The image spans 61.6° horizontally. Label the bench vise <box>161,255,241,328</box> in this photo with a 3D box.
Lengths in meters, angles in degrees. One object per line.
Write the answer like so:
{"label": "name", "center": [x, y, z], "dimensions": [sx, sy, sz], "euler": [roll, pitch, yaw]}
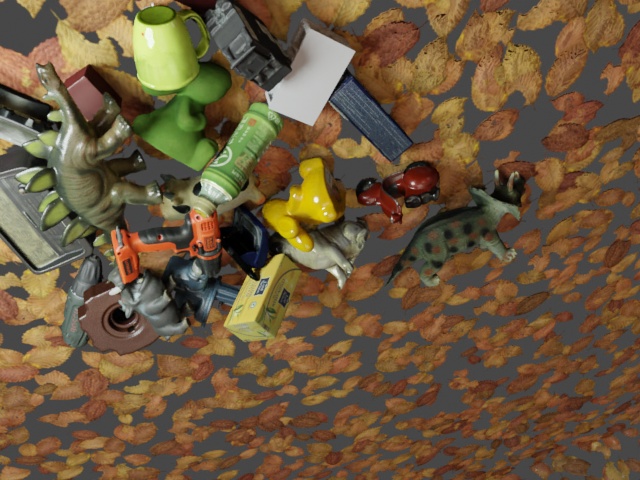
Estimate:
{"label": "bench vise", "center": [-0.220, 0.116, 1.165], "dimensions": [0.241, 0.129, 0.223], "euler": [20, 132, -9]}

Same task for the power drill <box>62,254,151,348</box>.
{"label": "power drill", "center": [-0.444, 0.149, 1.169], "dimensions": [0.207, 0.086, 0.232], "euler": [18, 115, -34]}

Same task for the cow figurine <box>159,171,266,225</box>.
{"label": "cow figurine", "center": [-0.217, -0.090, 1.024], "dimensions": [0.195, 0.086, 0.127], "euler": [-24, 137, 7]}

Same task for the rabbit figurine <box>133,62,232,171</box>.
{"label": "rabbit figurine", "center": [-0.226, -0.230, 0.903], "dimensions": [0.159, 0.121, 0.170], "euler": [30, 98, -28]}

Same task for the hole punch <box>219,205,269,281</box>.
{"label": "hole punch", "center": [-0.157, 0.000, 1.096], "dimensions": [0.092, 0.142, 0.115], "euler": [-42, 148, -13]}

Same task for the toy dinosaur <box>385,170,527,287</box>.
{"label": "toy dinosaur", "center": [0.302, -0.013, 1.228], "dimensions": [0.405, 0.131, 0.192], "euler": [-25, 120, 12]}

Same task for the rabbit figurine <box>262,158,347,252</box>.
{"label": "rabbit figurine", "center": [-0.038, -0.056, 1.079], "dimensions": [0.173, 0.162, 0.121], "euler": [-16, 148, 21]}

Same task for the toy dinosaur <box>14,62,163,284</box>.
{"label": "toy dinosaur", "center": [-0.378, -0.083, 0.901], "dimensions": [0.198, 0.105, 0.470], "euler": [-25, 143, -16]}

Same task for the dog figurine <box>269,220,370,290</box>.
{"label": "dog figurine", "center": [-0.002, -0.004, 1.170], "dimensions": [0.191, 0.172, 0.121], "euler": [27, 142, 2]}

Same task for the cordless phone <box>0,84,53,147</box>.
{"label": "cordless phone", "center": [-0.492, -0.158, 0.817], "dimensions": [0.146, 0.184, 0.088], "euler": [23, 116, -31]}

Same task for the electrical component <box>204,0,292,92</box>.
{"label": "electrical component", "center": [-0.105, -0.299, 0.837], "dimensions": [0.058, 0.115, 0.134], "euler": [-34, 159, 21]}

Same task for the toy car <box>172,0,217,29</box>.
{"label": "toy car", "center": [-0.224, -0.386, 0.784], "dimensions": [0.202, 0.053, 0.089], "euler": [13, 136, -30]}

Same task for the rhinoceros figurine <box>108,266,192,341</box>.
{"label": "rhinoceros figurine", "center": [-0.331, 0.117, 1.050], "dimensions": [0.112, 0.073, 0.190], "euler": [-24, 126, 11]}

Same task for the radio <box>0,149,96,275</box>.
{"label": "radio", "center": [-0.518, -0.049, 0.977], "dimensions": [0.131, 0.073, 0.229], "euler": [-18, 134, 0]}

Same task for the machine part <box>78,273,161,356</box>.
{"label": "machine part", "center": [-0.406, 0.155, 1.113], "dimensions": [0.179, 0.056, 0.179], "euler": [-8, 116, -18]}

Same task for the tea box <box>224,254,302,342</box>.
{"label": "tea box", "center": [-0.115, 0.118, 1.102], "dimensions": [0.098, 0.170, 0.068], "euler": [-17, 128, 39]}

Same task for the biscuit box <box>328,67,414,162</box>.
{"label": "biscuit box", "center": [0.092, -0.230, 1.007], "dimensions": [0.063, 0.059, 0.202], "euler": [-40, 129, 17]}

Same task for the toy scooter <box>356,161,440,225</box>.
{"label": "toy scooter", "center": [0.172, -0.090, 1.103], "dimensions": [0.184, 0.135, 0.075], "euler": [-16, 131, -4]}
